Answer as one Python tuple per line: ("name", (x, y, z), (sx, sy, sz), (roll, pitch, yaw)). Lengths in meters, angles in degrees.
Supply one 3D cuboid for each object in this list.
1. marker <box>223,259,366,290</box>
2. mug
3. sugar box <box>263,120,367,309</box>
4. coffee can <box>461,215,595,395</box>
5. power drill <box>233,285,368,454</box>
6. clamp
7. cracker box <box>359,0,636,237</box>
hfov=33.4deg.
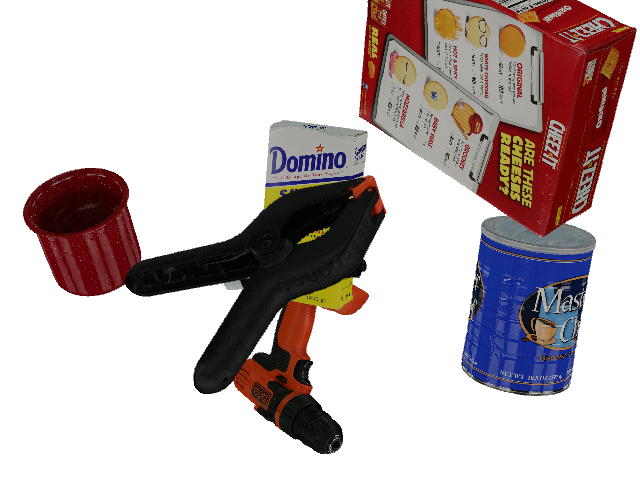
("marker", (-0.021, 0.026, 0.870), (0.121, 0.020, 0.020), (-6, -2, 19))
("mug", (-0.209, -0.013, 0.960), (0.093, 0.081, 0.117), (-9, 42, 0))
("sugar box", (-0.009, -0.026, 1.065), (0.093, 0.176, 0.048), (9, 16, 20))
("coffee can", (0.190, 0.058, 0.982), (0.103, 0.140, 0.103), (5, 16, -2))
("power drill", (-0.014, 0.131, 1.230), (0.057, 0.188, 0.185), (15, 10, -45))
("clamp", (-0.030, 0.021, 0.655), (0.171, 0.120, 0.039), (-28, -40, -3))
("cracker box", (0.128, -0.129, 0.839), (0.072, 0.164, 0.214), (-28, 49, -32))
